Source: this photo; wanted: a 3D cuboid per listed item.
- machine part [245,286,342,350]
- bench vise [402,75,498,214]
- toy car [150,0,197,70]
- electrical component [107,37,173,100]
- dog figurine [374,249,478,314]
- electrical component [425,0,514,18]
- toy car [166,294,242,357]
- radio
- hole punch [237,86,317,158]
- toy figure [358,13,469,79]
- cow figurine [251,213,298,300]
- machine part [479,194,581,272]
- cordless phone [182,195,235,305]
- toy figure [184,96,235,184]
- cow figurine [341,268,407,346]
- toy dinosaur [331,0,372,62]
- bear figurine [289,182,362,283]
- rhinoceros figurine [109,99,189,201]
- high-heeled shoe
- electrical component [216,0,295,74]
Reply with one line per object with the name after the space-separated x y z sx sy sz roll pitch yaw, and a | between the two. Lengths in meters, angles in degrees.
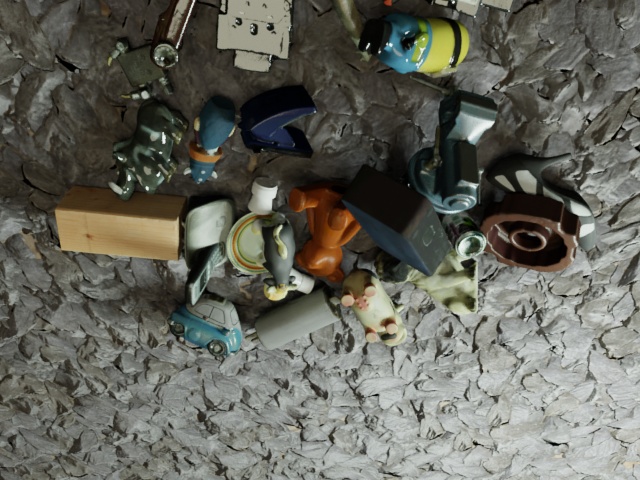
-0.045 0.160 1.103 0.243 0.079 0.079 -26 119 14 | machine part
0.192 -0.128 0.883 0.129 0.223 0.240 0 157 -19 | bench vise
-0.200 -0.342 0.775 0.053 0.089 0.202 21 121 -18 | toy car
-0.286 -0.269 0.848 0.078 0.045 0.102 -9 122 7 | electrical component
0.211 0.079 1.052 0.191 0.121 0.172 -2 120 18 | dog figurine
0.222 -0.368 0.784 0.119 0.048 0.074 9 123 -6 | electrical component
-0.224 0.163 1.100 0.162 0.109 0.103 27 96 -4 | toy car
0.134 -0.024 0.893 0.073 0.131 0.229 -56 149 -4 | radio
-0.067 -0.193 0.851 0.116 0.142 0.092 2 125 -18 | hole punch
0.144 -0.286 0.781 0.180 0.082 0.089 0 142 -38 | toy figure
-0.075 0.042 0.983 0.068 0.098 0.167 -12 110 -19 | cow figurine
0.373 -0.012 0.959 0.179 0.056 0.179 19 151 11 | machine part
-0.211 0.014 0.947 0.089 0.184 0.146 9 122 -1 | cordless phone
-0.186 -0.166 0.908 0.064 0.058 0.154 25 124 -8 | toy figure
0.110 0.135 1.058 0.085 0.127 0.194 -26 117 16 | cow figurine
-0.033 -0.412 0.666 0.105 0.199 0.470 -22 122 13 | toy dinosaur
0.001 -0.004 0.975 0.120 0.132 0.195 30 119 18 | bear figurine
-0.296 -0.144 0.911 0.112 0.073 0.190 24 119 -16 | rhinoceros figurine
0.402 -0.055 0.969 0.145 0.086 0.248 -20 119 20 | high-heeled shoe
-0.096 -0.323 0.808 0.115 0.058 0.134 7 122 -2 | electrical component
